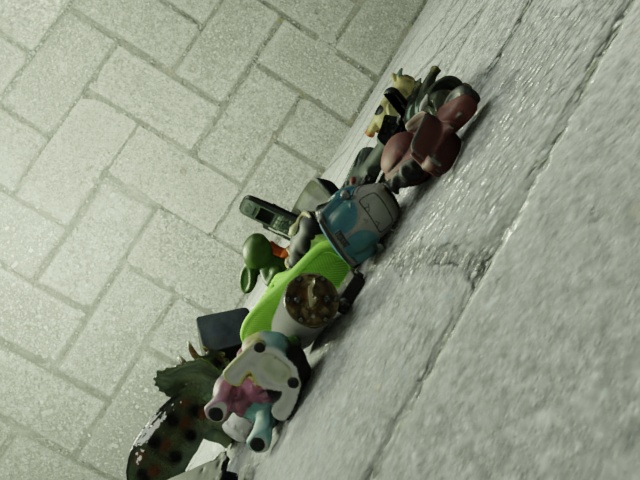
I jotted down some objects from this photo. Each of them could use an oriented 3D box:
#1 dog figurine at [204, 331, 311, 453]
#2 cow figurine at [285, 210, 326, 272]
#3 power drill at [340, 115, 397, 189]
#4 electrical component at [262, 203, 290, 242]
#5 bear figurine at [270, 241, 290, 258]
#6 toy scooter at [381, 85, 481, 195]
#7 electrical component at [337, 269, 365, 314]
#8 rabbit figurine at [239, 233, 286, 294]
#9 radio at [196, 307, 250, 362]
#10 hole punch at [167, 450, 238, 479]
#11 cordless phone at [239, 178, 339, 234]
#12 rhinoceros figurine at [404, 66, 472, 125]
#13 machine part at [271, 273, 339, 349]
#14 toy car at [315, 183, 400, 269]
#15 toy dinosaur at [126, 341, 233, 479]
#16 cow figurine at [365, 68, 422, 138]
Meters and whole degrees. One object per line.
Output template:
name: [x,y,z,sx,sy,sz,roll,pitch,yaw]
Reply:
dog figurine: [-0.088,0.199,0.811,0.191,0.108,0.219,-58,4,7]
cow figurine: [-0.021,0.018,0.916,0.167,0.098,0.068,-55,28,40]
power drill: [0.102,-0.130,1.061,0.207,0.086,0.232,119,176,-49]
electrical component: [-0.076,-0.034,1.280,0.058,0.115,0.134,-65,5,-7]
bear figurine: [-0.057,-0.003,1.419,0.120,0.132,0.195,-87,23,-66]
toy scooter: [0.137,-0.116,0.721,0.184,0.075,0.135,-43,17,49]
electrical component: [0.041,0.073,0.780,0.063,0.021,0.094,-57,6,6]
rabbit figurine: [-0.113,0.057,1.225,0.159,0.170,0.121,-32,19,35]
radio: [-0.203,0.227,1.210,0.230,0.131,0.073,-145,47,-69]
hole punch: [-0.160,0.370,0.724,0.116,0.092,0.142,-28,7,4]
cordless phone: [-0.048,-0.064,0.996,0.146,0.184,0.089,125,162,-47]
rhinoceros figurine: [0.175,-0.206,0.838,0.112,0.073,0.190,-57,6,0]
machine part: [-0.026,0.109,0.781,0.079,0.079,0.243,-62,-1,-26]
toy car: [0.069,-0.035,0.800,0.103,0.109,0.162,-29,8,26]
toy dinosaur: [-0.257,0.362,0.935,0.405,0.192,0.131,-61,5,-29]
cow figurine: [0.183,-0.331,1.308,0.127,0.085,0.195,-60,1,44]
